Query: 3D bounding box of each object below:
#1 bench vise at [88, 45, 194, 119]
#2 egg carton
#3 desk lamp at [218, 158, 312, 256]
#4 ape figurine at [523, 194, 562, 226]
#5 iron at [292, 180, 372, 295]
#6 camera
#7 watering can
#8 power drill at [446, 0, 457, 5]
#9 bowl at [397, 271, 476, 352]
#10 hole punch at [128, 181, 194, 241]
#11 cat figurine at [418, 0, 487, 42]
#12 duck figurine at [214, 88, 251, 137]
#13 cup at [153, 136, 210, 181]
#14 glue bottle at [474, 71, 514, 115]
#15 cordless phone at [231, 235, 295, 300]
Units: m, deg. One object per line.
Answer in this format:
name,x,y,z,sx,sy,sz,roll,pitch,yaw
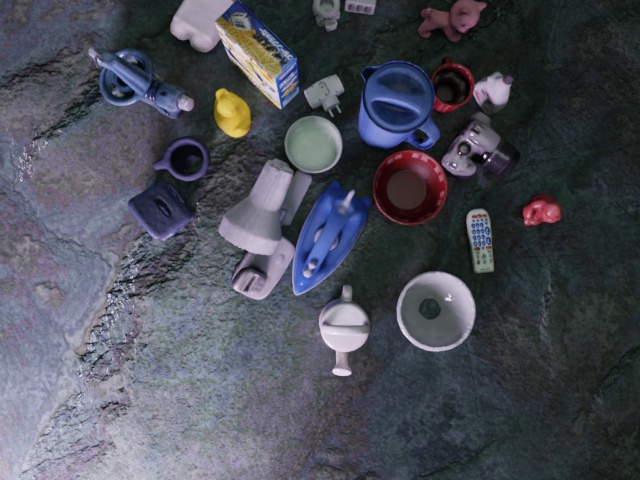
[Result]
bench vise,-0.357,-0.329,1.146,0.207,0.219,0.121,5,88,-1
egg carton,-0.245,-0.483,1.228,0.107,0.069,0.150,30,88,0
desk lamp,-0.105,-0.074,1.147,0.118,0.213,0.203,26,88,0
ape figurine,0.481,-0.063,1.220,0.078,0.092,0.076,26,88,0
iron,0.011,0.004,1.183,0.118,0.141,0.258,28,88,0
camera,0.346,-0.183,1.216,0.137,0.100,0.143,33,88,0
watering can,0.052,0.181,1.152,0.101,0.194,0.173,-18,89,-1
power drill,0.288,-0.578,1.173,0.229,0.208,0.075,39,88,0
bowl,0.240,0.148,1.217,0.167,0.074,0.167,0,88,-1
hole punch,-0.332,-0.064,1.203,0.101,0.091,0.109,-39,89,-2
cat figurine,0.281,-0.475,1.215,0.128,0.117,0.067,6,88,-1
duck figurine,-0.190,-0.273,1.215,0.077,0.086,0.104,-26,89,-2
cup,-0.283,-0.162,1.205,0.117,0.095,0.092,-14,88,-1
glue bottle,0.366,-0.313,1.184,0.037,0.173,0.078,-34,89,-2
cordless phone,-0.120,0.050,1.157,0.094,0.185,0.148,31,88,0
